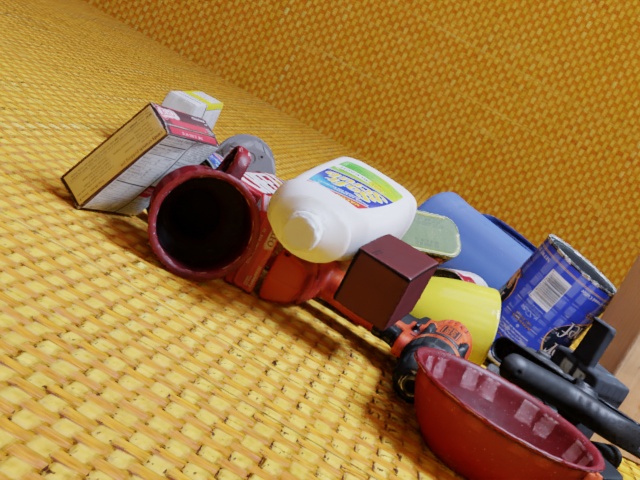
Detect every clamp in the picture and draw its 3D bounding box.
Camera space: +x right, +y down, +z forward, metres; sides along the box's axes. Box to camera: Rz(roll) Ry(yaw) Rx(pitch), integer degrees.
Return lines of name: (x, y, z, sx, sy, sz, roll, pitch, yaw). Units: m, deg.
clamp: (0.225, 0.142, 0.953, 0.171, 0.039, 0.120, 31, 11, 12)
clamp: (0.214, 0.182, 0.914, 0.164, 0.036, 0.210, 27, 6, -8)

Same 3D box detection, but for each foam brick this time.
foam brick: (0.055, 0.034, 0.892, 0.053, 0.051, 0.078, 32, 20, 16)

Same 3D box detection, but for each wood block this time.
wood block: (0.342, 0.117, 1.114, 0.090, 0.206, 0.091, 26, 10, -14)

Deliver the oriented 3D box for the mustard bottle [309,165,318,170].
mustard bottle: (0.005, -0.052, 1.385, 0.096, 0.058, 0.192, 20, -11, -15)

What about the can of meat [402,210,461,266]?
can of meat: (0.100, 0.005, 1.238, 0.101, 0.057, 0.084, 11, -26, -32)

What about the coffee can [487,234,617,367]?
coffee can: (0.248, 0.079, 1.194, 0.102, 0.140, 0.103, 37, 16, -12)

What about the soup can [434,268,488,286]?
soup can: (0.157, 0.069, 1.262, 0.069, 0.068, 0.102, 33, 10, 23)

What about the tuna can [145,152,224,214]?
tuna can: (-0.121, -0.043, 0.989, 0.086, 0.086, 0.033, 33, 11, 23)

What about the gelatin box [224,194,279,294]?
gelatin box: (-0.057, 0.002, 0.970, 0.030, 0.073, 0.089, 27, 9, -9)

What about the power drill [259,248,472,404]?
power drill: (0.042, 0.073, 0.944, 0.188, 0.057, 0.184, 32, 12, 12)

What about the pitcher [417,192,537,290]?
pitcher: (0.226, 0.048, 1.375, 0.243, 0.149, 0.144, 39, -1, 34)

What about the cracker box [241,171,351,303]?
cracker box: (-0.007, 0.001, 1.127, 0.214, 0.072, 0.164, 30, 9, 15)

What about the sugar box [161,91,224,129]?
sugar box: (-0.172, -0.137, 1.322, 0.048, 0.093, 0.176, 28, 9, 3)

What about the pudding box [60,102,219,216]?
pudding box: (-0.156, -0.069, 0.934, 0.039, 0.114, 0.090, 57, 18, 17)

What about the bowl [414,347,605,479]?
bowl: (0.129, 0.146, 0.798, 0.162, 0.055, 0.162, 28, 9, -5)

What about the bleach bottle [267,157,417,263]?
bleach bottle: (0.017, -0.019, 0.924, 0.102, 0.068, 0.250, 33, 14, 5)

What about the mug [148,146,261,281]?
mug: (-0.096, -0.030, 0.907, 0.093, 0.117, 0.081, 30, 4, -17)
